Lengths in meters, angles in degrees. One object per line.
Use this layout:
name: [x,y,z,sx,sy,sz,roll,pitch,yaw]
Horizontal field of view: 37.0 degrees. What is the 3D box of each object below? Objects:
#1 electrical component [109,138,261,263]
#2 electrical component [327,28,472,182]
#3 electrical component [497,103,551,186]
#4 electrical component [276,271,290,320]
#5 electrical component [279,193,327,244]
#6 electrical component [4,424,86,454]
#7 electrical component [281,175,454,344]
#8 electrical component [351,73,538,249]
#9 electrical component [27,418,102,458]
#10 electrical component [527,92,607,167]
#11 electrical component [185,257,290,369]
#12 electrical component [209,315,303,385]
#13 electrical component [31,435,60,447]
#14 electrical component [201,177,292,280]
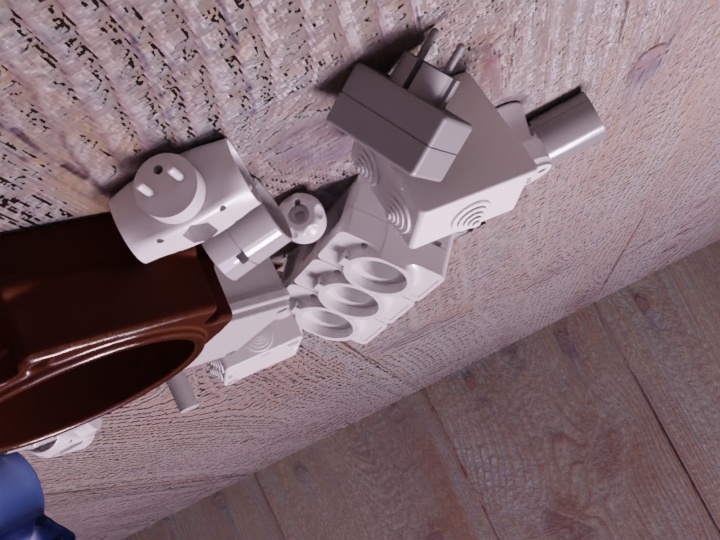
electrical component: [-0.104,-0.043,0.610,0.077,0.043,0.079,-27,168,3]
electrical component: [0.032,-0.101,0.620,0.076,0.066,0.047,-60,159,13]
electrical component: [0.117,-0.095,0.831,0.045,0.055,0.045,-25,168,-6]
electrical component: [-0.083,0.022,0.938,0.043,0.043,0.062,-31,166,22]
electrical component: [-0.041,-0.036,0.799,0.035,0.035,0.061,-27,171,1]
electrical component: [-0.299,0.140,0.983,0.077,0.043,0.079,-17,165,-39]
electrical component: [0.000,0.000,0.868,0.089,0.061,0.150,24,148,-15]
electrical component: [0.051,-0.070,0.696,0.100,0.099,0.048,-22,155,-21]
electrical component: [-0.282,0.149,1.057,0.079,0.043,0.077,-28,168,7]
electrical component: [0.157,-0.108,0.886,0.081,0.043,0.043,-28,168,7]
electrical component: [-0.130,0.036,0.862,0.109,0.056,0.109,-15,164,-42]
electrical component: [-0.108,0.073,1.089,0.100,0.048,0.099,-23,168,-15]
electrical component: [-0.252,0.096,0.815,0.083,0.075,0.047,-17,165,-38]
electrical component: [-0.077,-0.029,0.707,0.047,0.055,0.055,-32,168,7]
